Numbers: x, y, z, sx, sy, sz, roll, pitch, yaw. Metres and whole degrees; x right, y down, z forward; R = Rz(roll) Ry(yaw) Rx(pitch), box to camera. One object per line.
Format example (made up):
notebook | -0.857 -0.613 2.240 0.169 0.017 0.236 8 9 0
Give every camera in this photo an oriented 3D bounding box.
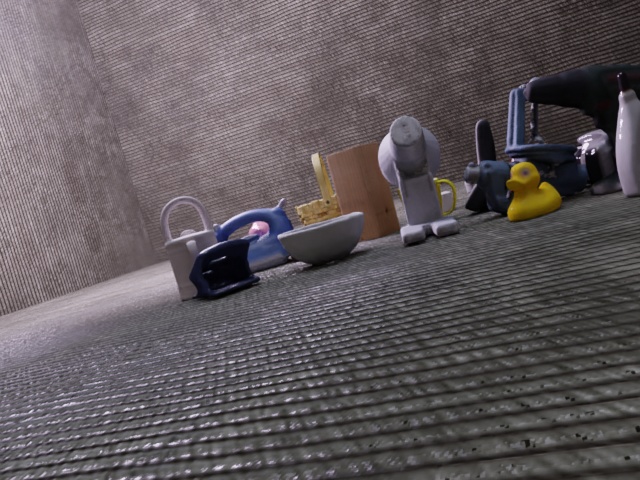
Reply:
camera | 0.519 -0.154 1.068 0.143 0.101 0.136 -18 5 -24

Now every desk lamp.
desk lamp | 0.175 -0.113 1.035 0.118 0.213 0.203 -15 4 8

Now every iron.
iron | -0.169 0.003 1.299 0.258 0.141 0.118 -16 4 -6

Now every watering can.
watering can | -0.253 0.012 1.122 0.101 0.194 0.172 -19 5 -35

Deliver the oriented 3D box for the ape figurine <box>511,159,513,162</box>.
ape figurine | 0.452 -0.145 1.272 0.076 0.092 0.077 -18 5 -29

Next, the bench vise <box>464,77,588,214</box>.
bench vise | 0.355 -0.165 1.003 0.208 0.220 0.121 -17 5 -21

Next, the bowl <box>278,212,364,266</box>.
bowl | 0.010 0.004 1.065 0.167 0.075 0.167 -16 4 1

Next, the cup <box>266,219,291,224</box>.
cup | -0.110 -0.008 1.552 0.091 0.095 0.118 -13 5 36

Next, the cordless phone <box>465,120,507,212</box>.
cordless phone | 0.341 -0.157 1.197 0.094 0.185 0.148 -13 5 29

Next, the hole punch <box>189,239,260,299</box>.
hole punch | -0.179 0.051 1.029 0.109 0.091 0.100 -19 5 -34

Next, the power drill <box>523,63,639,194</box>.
power drill | 0.465 -0.185 0.927 0.229 0.208 0.076 -15 4 6

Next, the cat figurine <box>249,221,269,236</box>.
cat figurine | -0.132 -0.005 1.426 0.067 0.118 0.128 -14 5 24

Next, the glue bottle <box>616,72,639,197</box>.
glue bottle | 0.445 -0.152 0.806 0.078 0.173 0.037 -18 5 -23

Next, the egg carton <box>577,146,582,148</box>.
egg carton | 0.599 -0.177 1.292 0.107 0.069 0.150 -14 4 19

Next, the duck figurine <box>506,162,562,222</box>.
duck figurine | 0.333 -0.082 0.908 0.105 0.086 0.077 -19 5 -36
